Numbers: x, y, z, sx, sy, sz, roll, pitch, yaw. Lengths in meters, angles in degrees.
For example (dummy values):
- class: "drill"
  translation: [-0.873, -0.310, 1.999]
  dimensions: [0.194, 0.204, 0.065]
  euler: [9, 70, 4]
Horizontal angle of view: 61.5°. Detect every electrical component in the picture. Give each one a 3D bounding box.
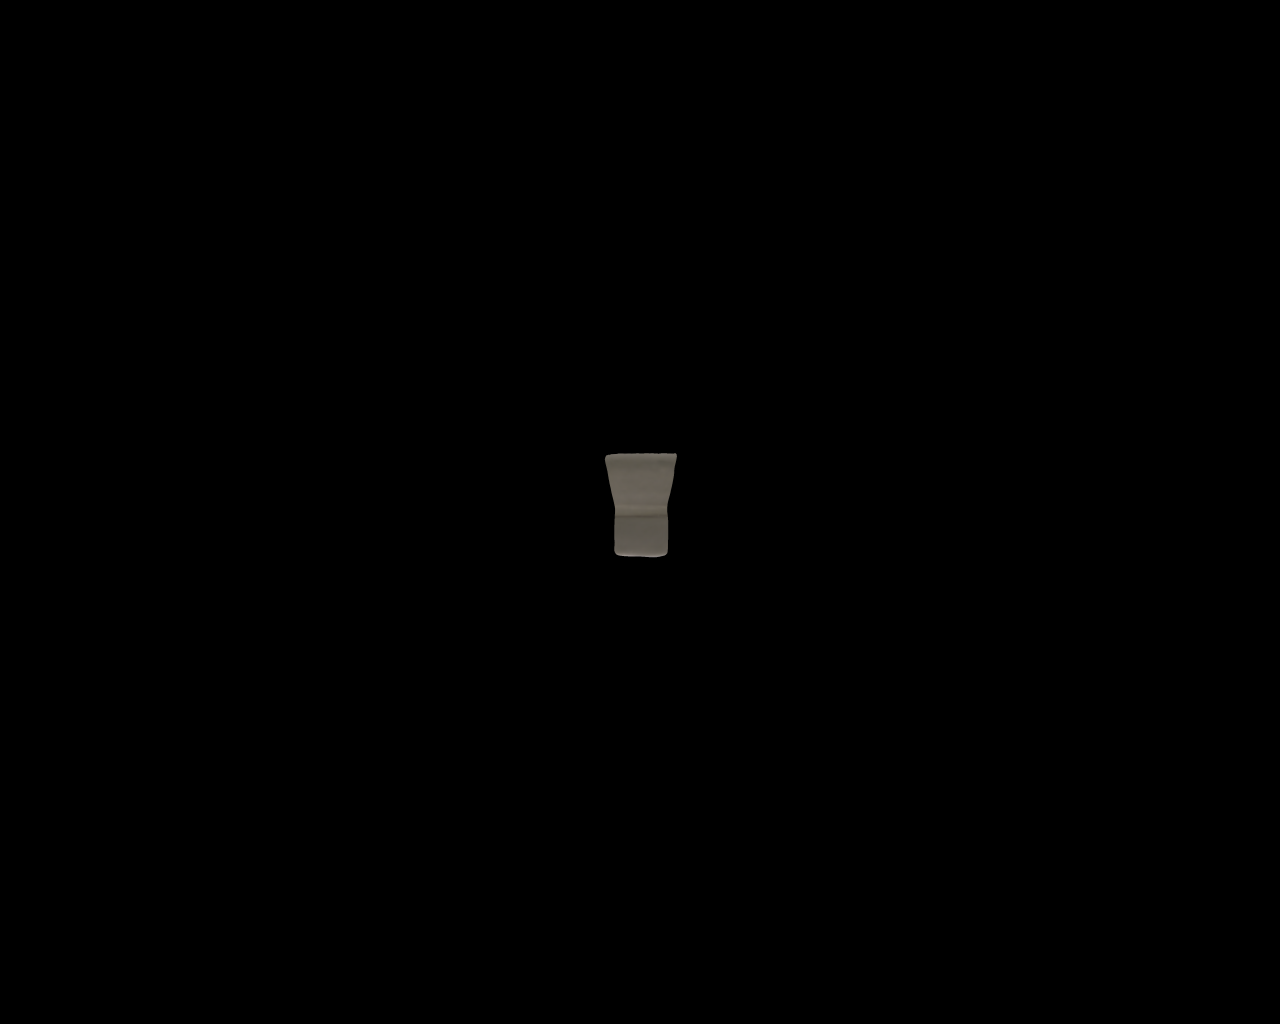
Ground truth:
- class: "electrical component"
  translation: [0.001, -0.003, 0.650]
  dimensions: [0.044, 0.065, 0.044]
  euler: [0, 0, 0]
